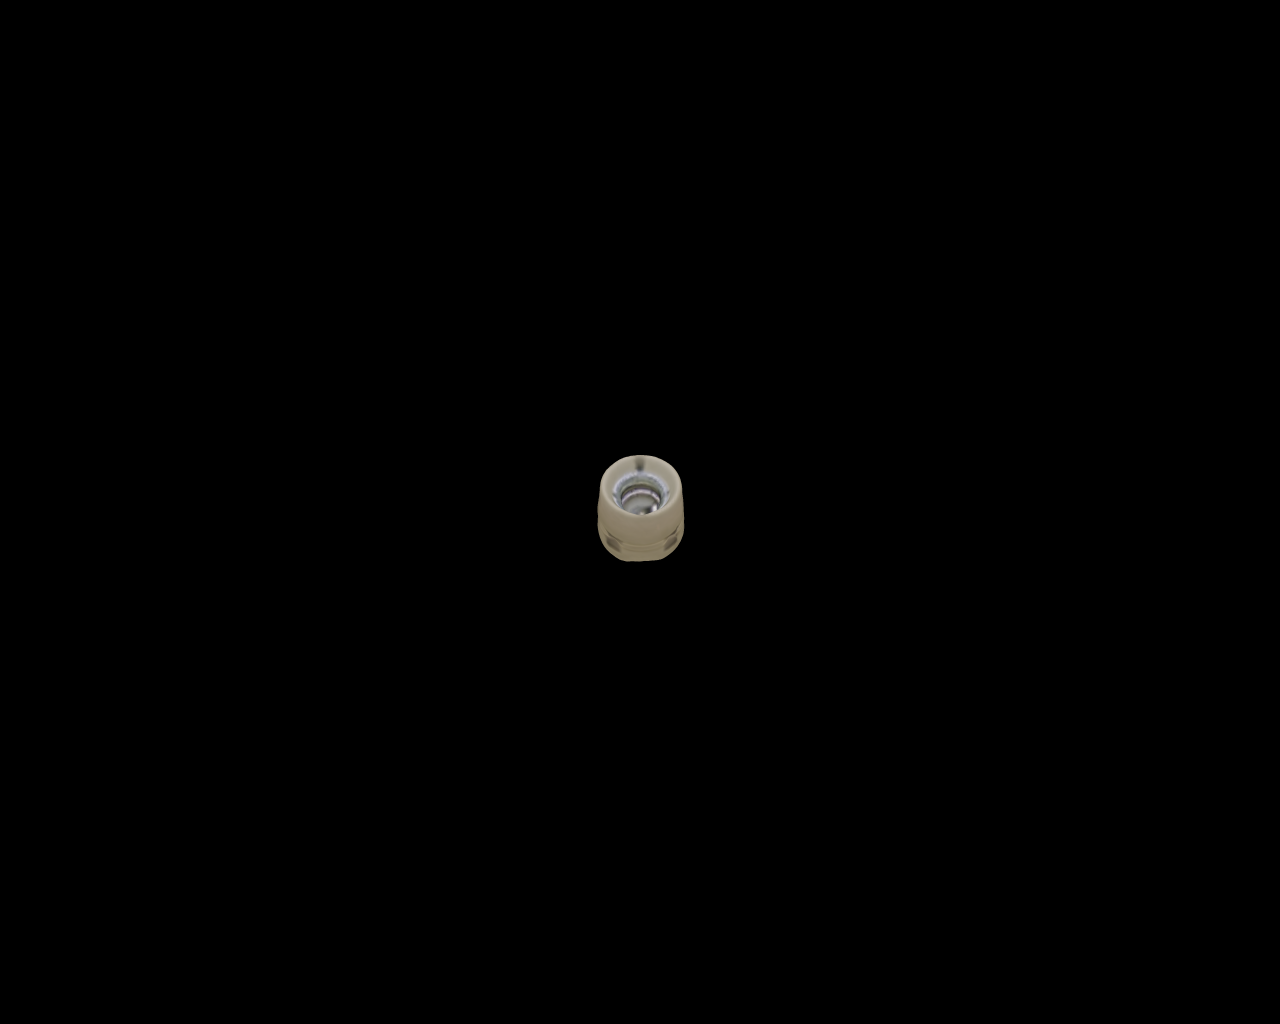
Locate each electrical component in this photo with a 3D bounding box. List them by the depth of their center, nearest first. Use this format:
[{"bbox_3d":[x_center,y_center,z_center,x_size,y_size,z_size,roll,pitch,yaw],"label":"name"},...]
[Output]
[{"bbox_3d":[0.001,-0.003,0.650,0.055,0.055,0.047,0,-36,0],"label":"electrical component"}]
